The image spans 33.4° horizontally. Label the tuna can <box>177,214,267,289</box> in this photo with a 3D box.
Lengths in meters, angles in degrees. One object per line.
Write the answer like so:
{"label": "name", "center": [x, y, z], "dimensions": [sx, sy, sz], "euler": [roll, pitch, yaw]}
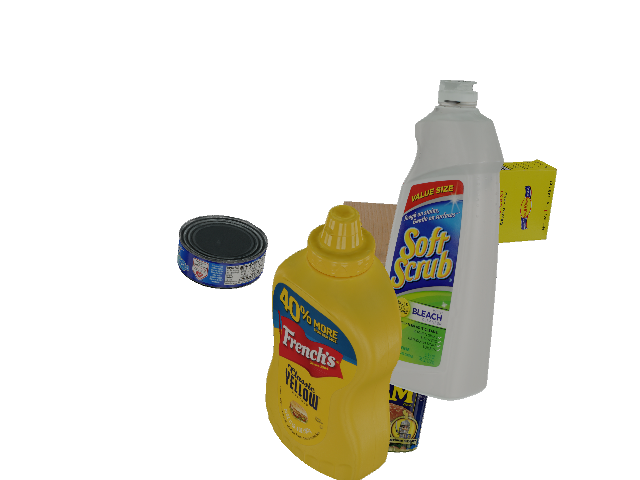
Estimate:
{"label": "tuna can", "center": [-0.095, 0.011, 1.032], "dimensions": [0.086, 0.034, 0.086], "euler": [7, 30, -5]}

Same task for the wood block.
{"label": "wood block", "center": [0.075, 0.025, 1.551], "dimensions": [0.091, 0.090, 0.206], "euler": [4, 25, -1]}

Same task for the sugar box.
{"label": "sugar box", "center": [0.190, -0.043, 1.255], "dimensions": [0.176, 0.093, 0.048], "euler": [-6, 21, -26]}

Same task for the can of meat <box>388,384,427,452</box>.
{"label": "can of meat", "center": [0.052, 0.152, 1.025], "dimensions": [0.102, 0.084, 0.057], "euler": [9, 18, -1]}

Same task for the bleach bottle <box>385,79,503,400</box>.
{"label": "bleach bottle", "center": [0.096, -0.004, 0.867], "dimensions": [0.103, 0.251, 0.067], "euler": [13, 15, 42]}

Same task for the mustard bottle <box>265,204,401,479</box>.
{"label": "mustard bottle", "center": [0.008, 0.060, 0.680], "dimensions": [0.058, 0.192, 0.096], "euler": [-24, 45, -33]}
